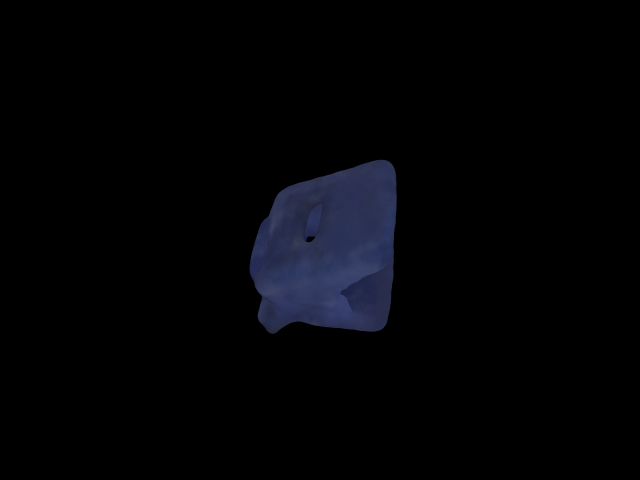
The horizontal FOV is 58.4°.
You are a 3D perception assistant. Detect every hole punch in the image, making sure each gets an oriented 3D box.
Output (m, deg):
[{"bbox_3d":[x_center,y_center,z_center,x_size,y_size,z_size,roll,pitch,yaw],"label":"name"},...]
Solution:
[{"bbox_3d":[0.004,0.001,0.400,0.101,0.091,0.108,4,46,5],"label":"hole punch"}]
